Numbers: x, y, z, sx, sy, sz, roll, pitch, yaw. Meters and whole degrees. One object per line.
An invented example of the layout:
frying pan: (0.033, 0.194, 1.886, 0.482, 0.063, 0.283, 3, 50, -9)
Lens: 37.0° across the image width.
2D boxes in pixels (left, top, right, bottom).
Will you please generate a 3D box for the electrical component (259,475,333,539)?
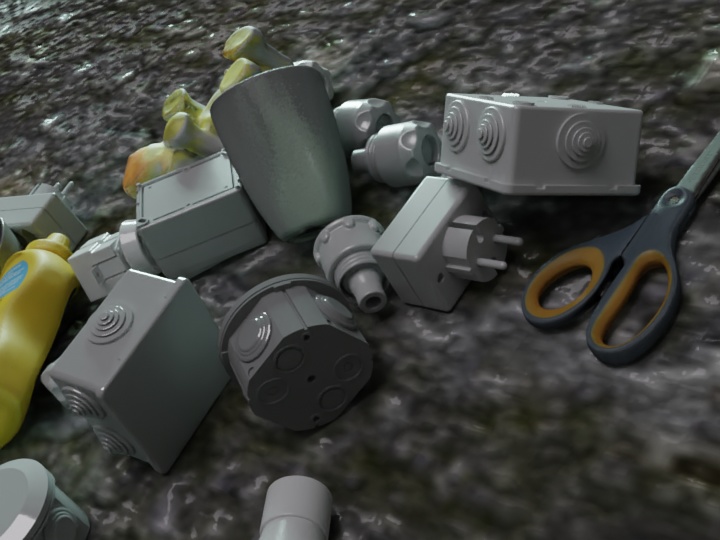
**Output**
electrical component: (-0.033, 0.135, 0.535, 0.044, 0.044, 0.065, -20, 33, 19)

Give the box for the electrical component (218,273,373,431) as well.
electrical component: (-0.036, 0.047, 0.607, 0.080, 0.080, 0.051, -35, 41, -1)

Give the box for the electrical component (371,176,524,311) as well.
electrical component: (0.060, -0.014, 0.628, 0.077, 0.047, 0.065, 11, 55, 44)

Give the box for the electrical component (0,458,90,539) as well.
electrical component: (-0.205, 0.156, 0.635, 0.080, 0.051, 0.080, -21, 38, 17)

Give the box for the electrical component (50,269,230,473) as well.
electrical component: (-0.129, 0.059, 0.649, 0.048, 0.099, 0.099, 13, 56, 30)

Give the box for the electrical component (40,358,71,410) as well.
electrical component: (-0.188, 0.065, 0.742, 0.061, 0.035, 0.035, -43, 37, -16)

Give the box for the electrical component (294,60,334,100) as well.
electrical component: (-0.056, -0.147, 0.877, 0.062, 0.043, 0.043, 1, 48, 40)

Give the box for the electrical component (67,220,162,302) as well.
electrical component: (-0.180, -0.009, 0.809, 0.055, 0.048, 0.066, -21, 16, 15)

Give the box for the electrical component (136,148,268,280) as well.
electrical component: (-0.108, -0.041, 0.786, 0.096, 0.061, 0.061, -21, 37, 5)

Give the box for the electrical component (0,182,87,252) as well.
electrical component: (-0.275, -0.049, 0.931, 0.083, 0.047, 0.075, -1, 47, 37)

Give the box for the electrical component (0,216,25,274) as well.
electrical component: (-0.312, 0.010, 0.877, 0.099, 0.064, 0.099, -21, 38, 17)

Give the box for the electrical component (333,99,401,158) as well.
electrical component: (-0.004, -0.102, 0.785, 0.062, 0.043, 0.043, 5, 51, 43)

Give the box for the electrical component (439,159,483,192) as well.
electrical component: (0.070, -0.067, 0.686, 0.062, 0.048, 0.048, -48, 37, -7)

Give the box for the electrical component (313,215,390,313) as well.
electrical component: (0.000, 0.000, 0.663, 0.048, 0.048, 0.062, -29, 43, 7)

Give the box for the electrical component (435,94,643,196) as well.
electrical component: (0.102, -0.073, 0.614, 0.100, 0.048, 0.100, -2, 14, -23)

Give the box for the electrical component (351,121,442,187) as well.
electrical component: (0.023, -0.078, 0.735, 0.062, 0.043, 0.043, -4, 45, 38)
